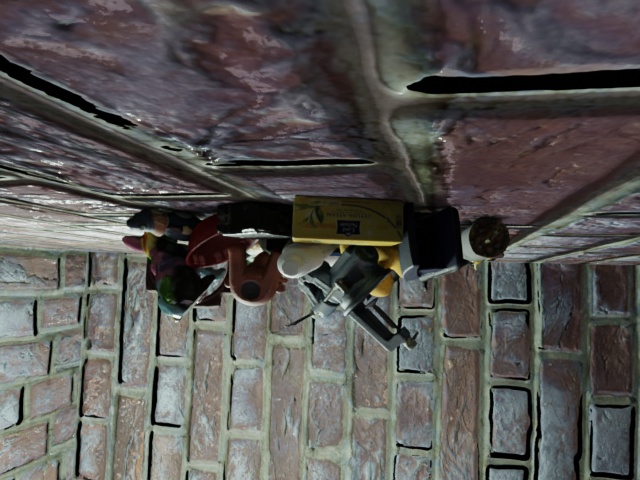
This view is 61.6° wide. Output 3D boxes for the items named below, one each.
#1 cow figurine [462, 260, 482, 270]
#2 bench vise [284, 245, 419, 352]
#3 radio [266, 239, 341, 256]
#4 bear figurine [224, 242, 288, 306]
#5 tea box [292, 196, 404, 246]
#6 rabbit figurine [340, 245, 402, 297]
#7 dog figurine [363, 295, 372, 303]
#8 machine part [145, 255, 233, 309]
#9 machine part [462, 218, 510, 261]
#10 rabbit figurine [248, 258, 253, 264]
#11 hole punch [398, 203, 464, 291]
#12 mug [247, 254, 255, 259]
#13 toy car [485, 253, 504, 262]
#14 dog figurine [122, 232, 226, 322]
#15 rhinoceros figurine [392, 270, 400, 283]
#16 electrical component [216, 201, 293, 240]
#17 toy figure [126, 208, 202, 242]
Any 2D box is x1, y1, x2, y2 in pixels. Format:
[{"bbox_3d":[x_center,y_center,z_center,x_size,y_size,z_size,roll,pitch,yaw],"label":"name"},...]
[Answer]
[{"bbox_3d":[0.364,0.041,1.398,0.168,0.068,0.098,-3,-154,29],"label":"cow figurine"},{"bbox_3d":[0.073,0.124,0.999,0.223,0.241,0.129,-51,169,30],"label":"bench vise"},{"bbox_3d":[-0.002,-0.004,1.191,0.230,0.073,0.131,4,177,-4],"label":"radio"},{"bbox_3d":[-0.120,0.060,1.100,0.120,0.131,0.196,9,-169,3],"label":"bear figurine"},{"bbox_3d":[0.041,-0.028,0.852,0.170,0.068,0.098,1,175,-1],"label":"tea box"},{"bbox_3d":[0.115,0.049,1.080,0.162,0.122,0.173,9,135,2],"label":"rabbit figurine"},{"bbox_3d":[0.140,0.075,1.388,0.172,0.190,0.121,0,176,8],"label":"dog figurine"},{"bbox_3d":[-0.295,0.057,1.245,0.201,0.201,0.087,3,173,-6],"label":"machine part"},{"bbox_3d":[0.318,0.002,1.065,0.079,0.079,0.243,2,176,5],"label":"machine part"},{"bbox_3d":[-0.160,0.038,1.472,0.170,0.159,0.121,-13,167,-5],"label":"rabbit figurine"},{"bbox_3d":[0.159,0.005,0.871,0.092,0.142,0.116,2,163,-24],"label":"hole punch"},{"bbox_3d":[-0.181,0.007,1.366,0.110,0.080,0.107,-7,-179,30],"label":"mug"},{"bbox_3d":[0.406,0.023,1.490,0.202,0.053,0.089,5,167,20],"label":"toy car"},{"bbox_3d":[-0.321,0.047,1.110,0.219,0.108,0.191,39,-158,0],"label":"dog figurine"},{"bbox_3d":[0.185,0.029,1.153,0.190,0.112,0.073,-42,-175,28],"label":"rhinoceros figurine"},{"bbox_3d":[-0.097,-0.031,0.942,0.134,0.058,0.115,7,176,-44],"label":"electrical component"},{"bbox_3d":[-0.299,-0.031,1.043,0.064,0.058,0.154,-18,159,41],"label":"toy figure"}]
